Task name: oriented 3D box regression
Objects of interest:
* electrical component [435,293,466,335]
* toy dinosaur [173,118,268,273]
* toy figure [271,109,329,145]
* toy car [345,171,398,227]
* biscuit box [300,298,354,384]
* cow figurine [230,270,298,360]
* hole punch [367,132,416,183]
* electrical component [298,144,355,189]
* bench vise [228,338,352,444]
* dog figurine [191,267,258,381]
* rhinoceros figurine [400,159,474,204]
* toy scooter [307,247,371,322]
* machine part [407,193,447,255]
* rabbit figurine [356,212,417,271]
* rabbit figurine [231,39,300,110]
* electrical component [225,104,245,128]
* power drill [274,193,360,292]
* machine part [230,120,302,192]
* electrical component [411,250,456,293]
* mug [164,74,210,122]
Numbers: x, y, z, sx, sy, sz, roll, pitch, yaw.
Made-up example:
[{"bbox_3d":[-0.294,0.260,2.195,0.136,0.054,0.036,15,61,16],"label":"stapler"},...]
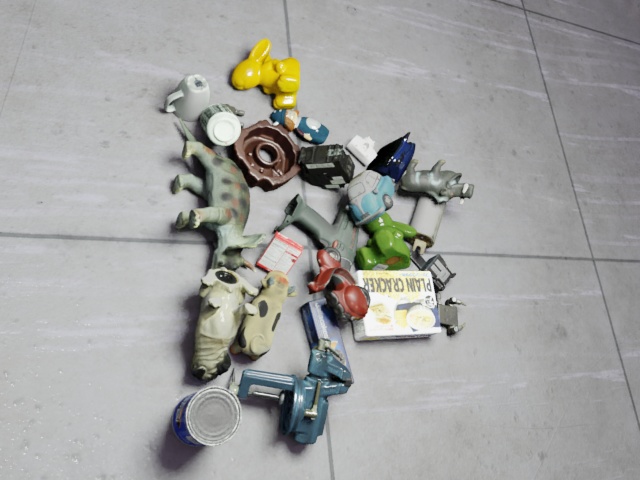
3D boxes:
[{"bbox_3d":[0.336,0.192,1.392,0.078,0.045,0.102,19,63,-20],"label":"electrical component"},{"bbox_3d":[-0.220,-0.099,1.204,0.192,0.131,0.405,11,61,-35],"label":"toy dinosaur"},{"bbox_3d":[-0.052,-0.300,1.394,0.154,0.057,0.064,24,23,-14],"label":"toy figure"},{"bbox_3d":[0.120,-0.116,1.306,0.103,0.109,0.162,48,42,-17],"label":"toy car"},{"bbox_3d":[0.014,0.233,1.212,0.063,0.059,0.202,-9,74,-28],"label":"biscuit box"},{"bbox_3d":[-0.117,0.152,1.143,0.085,0.127,0.195,27,64,-17],"label":"cow figurine"},{"bbox_3d":[0.206,-0.208,1.451,0.092,0.116,0.142,46,58,-13],"label":"hole punch"},{"bbox_3d":[0.022,-0.180,1.335,0.115,0.134,0.058,3,65,22],"label":"electrical component"},{"bbox_3d":[-0.062,0.299,1.093,0.241,0.129,0.223,12,103,-11],"label":"bench vise"},{"bbox_3d":[-0.216,0.170,1.098,0.121,0.190,0.172,21,24,-15],"label":"dog figurine"},{"bbox_3d":[0.309,-0.150,1.417,0.190,0.073,0.112,9,58,7],"label":"rhinoceros figurine"},{"bbox_3d":[0.033,0.111,1.183,0.183,0.075,0.135,58,36,-3],"label":"toy scooter"},{"bbox_3d":[0.291,-0.065,1.453,0.079,0.079,0.243,29,61,-13],"label":"machine part"},{"bbox_3d":[0.169,-0.014,1.353,0.159,0.121,0.170,8,50,-29],"label":"rabbit figurine"},{"bbox_3d":[-0.139,-0.426,1.369,0.173,0.122,0.162,-1,77,-6],"label":"rabbit figurine"},{"bbox_3d":[-0.233,-0.306,1.327,0.094,0.021,0.063,8,67,-22],"label":"electrical component"},{"bbox_3d":[-0.003,-0.004,1.287,0.207,0.086,0.232,28,59,-9],"label":"power drill"},{"bbox_3d":[-0.132,-0.205,1.317,0.179,0.056,0.179,10,67,-24],"label":"machine part"},{"bbox_3d":[0.293,0.073,1.418,0.075,0.048,0.119,-39,91,-33],"label":"electrical component"},{"bbox_3d":[-0.309,-0.336,1.253,0.109,0.107,0.081,-18,78,-32],"label":"mug"}]
